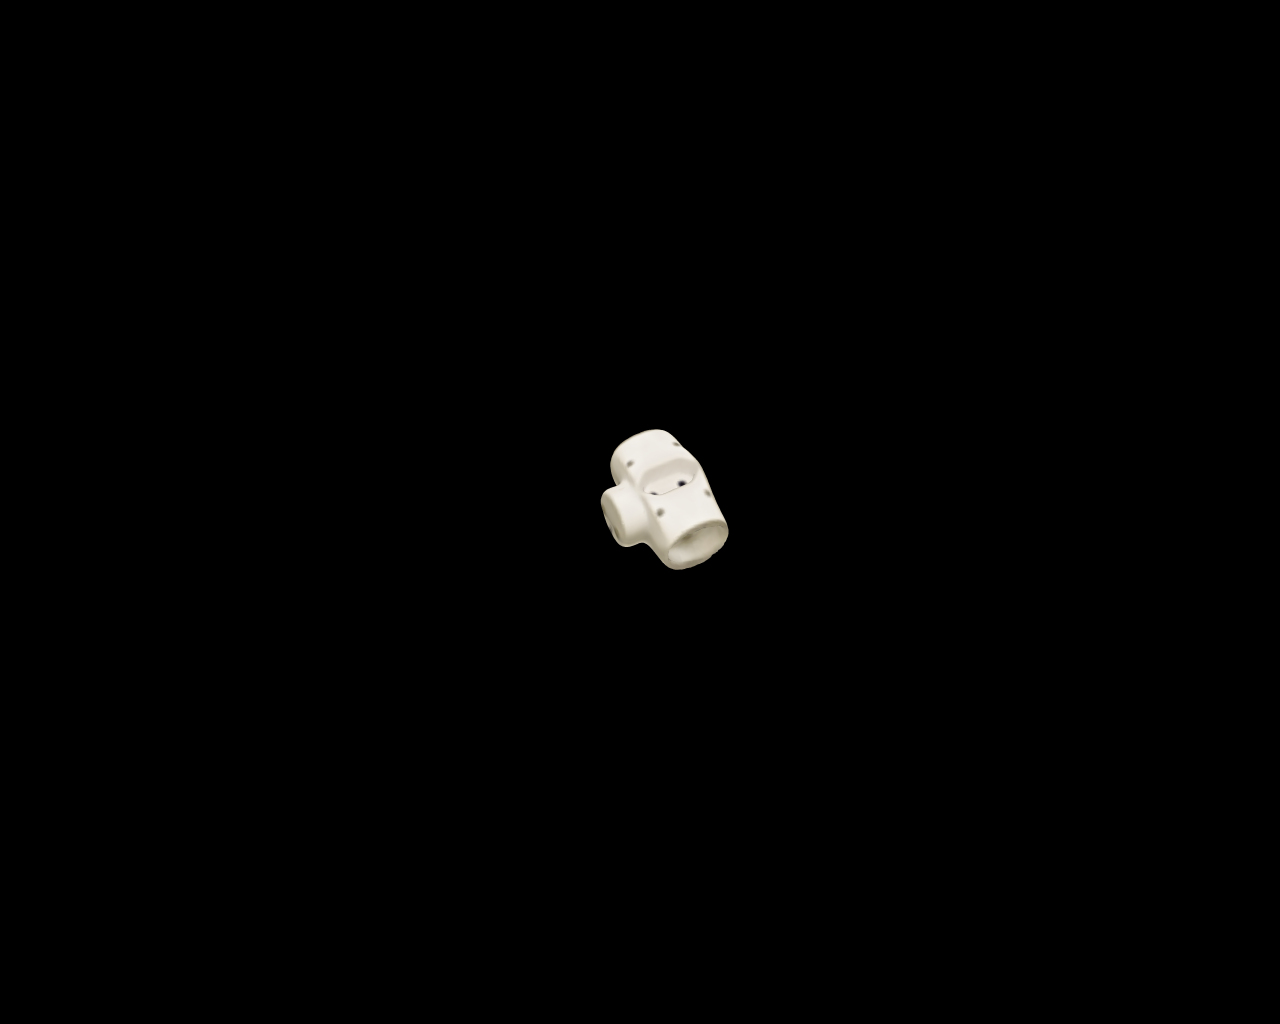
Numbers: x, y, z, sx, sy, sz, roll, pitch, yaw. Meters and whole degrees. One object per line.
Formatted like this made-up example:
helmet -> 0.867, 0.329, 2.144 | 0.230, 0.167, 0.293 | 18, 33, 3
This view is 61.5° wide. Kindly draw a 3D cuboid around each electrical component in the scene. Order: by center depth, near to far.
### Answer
electrical component -> 0.001, -0.003, 0.650 | 0.079, 0.077, 0.043 | -21, -32, -14
